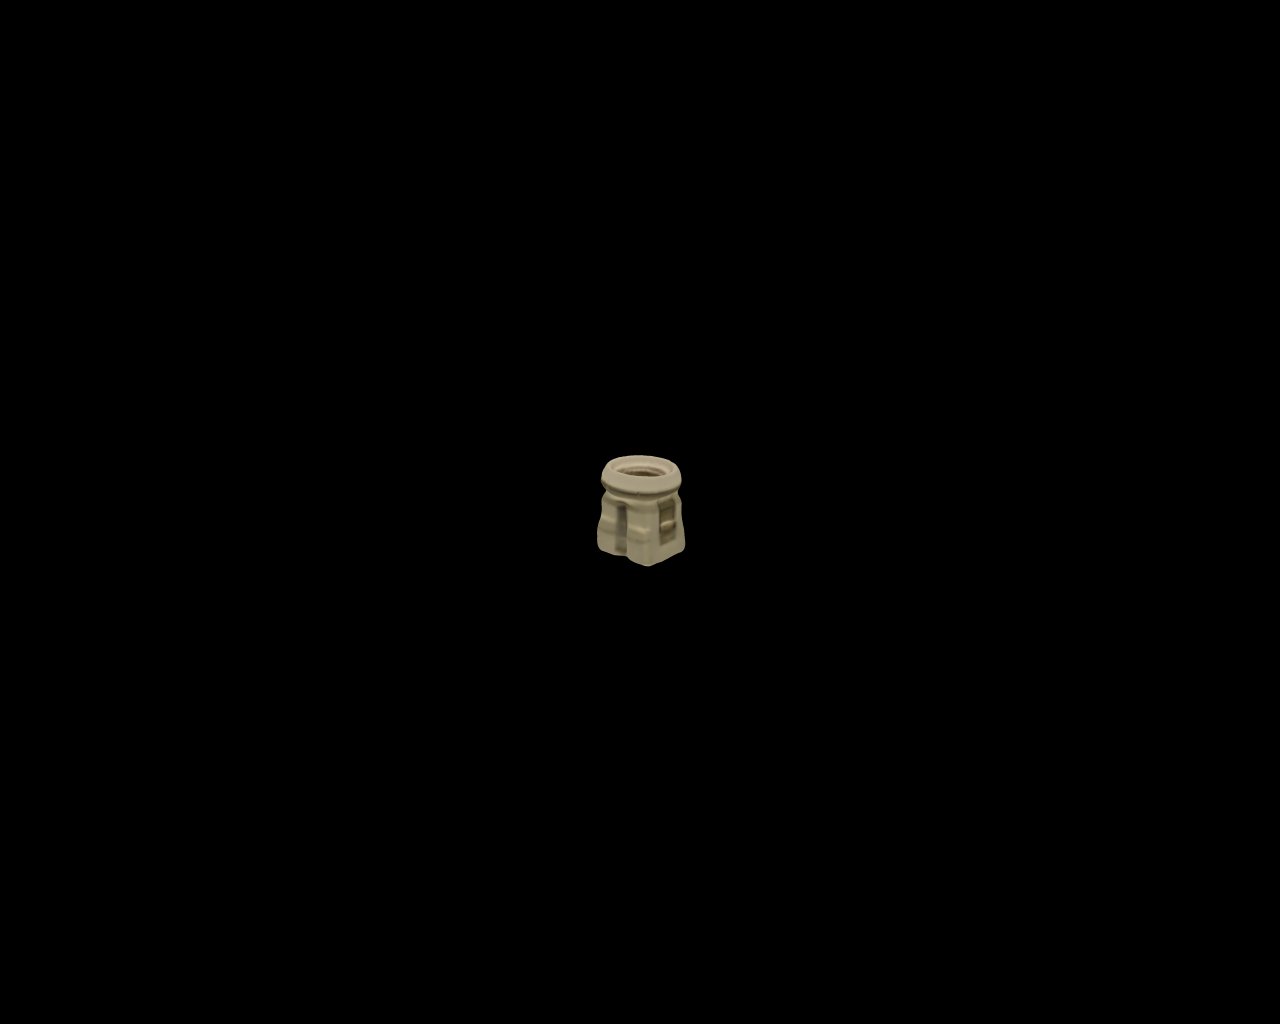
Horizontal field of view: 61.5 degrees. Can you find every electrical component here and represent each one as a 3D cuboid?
[{"bbox_3d":[0.001,-0.003,0.650,0.066,0.055,0.048,17,27,38],"label":"electrical component"}]
